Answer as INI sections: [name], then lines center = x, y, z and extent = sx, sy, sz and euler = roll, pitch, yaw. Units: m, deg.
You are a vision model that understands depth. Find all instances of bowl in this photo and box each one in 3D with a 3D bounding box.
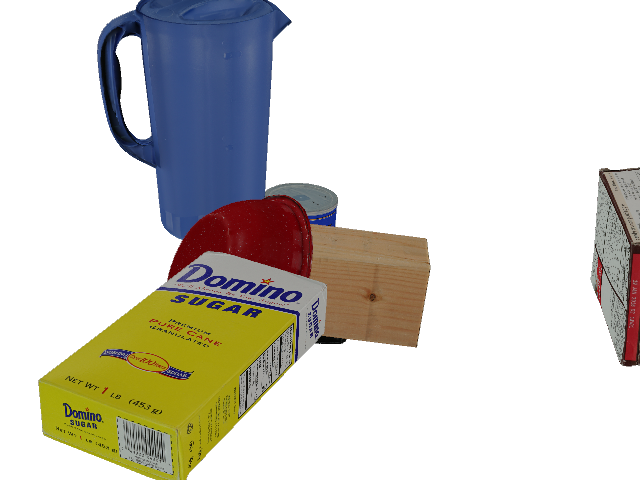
[bowl]
center = -0.076, 0.030, 0.849
extent = 0.055, 0.162, 0.162
euler = 23, -13, -32

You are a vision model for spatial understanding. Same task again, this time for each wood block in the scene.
[wood block]
center = 0.001, 0.040, 1.082
extent = 0.206, 0.091, 0.090
euler = 8, 20, 0

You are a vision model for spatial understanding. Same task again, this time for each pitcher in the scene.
[pitcher]
center = -0.121, -0.122, 1.065
extent = 0.149, 0.243, 0.144
euler = 14, 30, 23

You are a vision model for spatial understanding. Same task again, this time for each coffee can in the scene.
[coffee can]
center = -0.031, 0.003, 1.493
extent = 0.103, 0.140, 0.103
euler = 3, 25, -2

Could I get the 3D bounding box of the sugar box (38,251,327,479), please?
[sugar box]
center = -0.075, 0.067, 0.637
extent = 0.093, 0.048, 0.176
euler = 16, 33, 21

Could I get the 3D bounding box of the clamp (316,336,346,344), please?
[clamp]
center = -0.095, 0.112, 1.256
extent = 0.210, 0.036, 0.164
euler = 14, 22, 27

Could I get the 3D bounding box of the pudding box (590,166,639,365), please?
[pudding box]
center = 0.205, 0.014, 0.692
extent = 0.039, 0.090, 0.113
euler = -2, 28, 3
